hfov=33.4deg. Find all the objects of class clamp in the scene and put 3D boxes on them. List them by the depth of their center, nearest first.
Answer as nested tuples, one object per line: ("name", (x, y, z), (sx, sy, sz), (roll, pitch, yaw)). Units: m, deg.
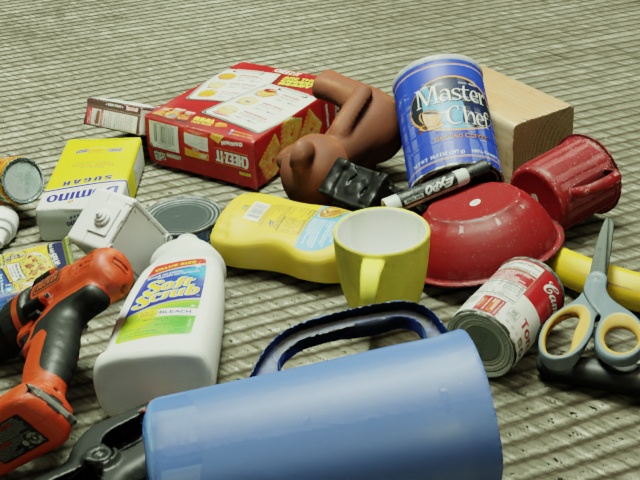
("clamp", (-0.158, 0.180, 0.800), (0.120, 0.039, 0.171), (17, 35, 28))
("clamp", (0.291, 0.116, 0.868), (0.164, 0.036, 0.210), (-26, 39, -12))

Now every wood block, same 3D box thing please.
("wood block", (0.199, -0.143, 1.283), (0.090, 0.090, 0.206), (-19, 34, -25))

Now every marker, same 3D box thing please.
("marker", (0.120, -0.054, 1.076), (0.121, 0.020, 0.020), (-22, 33, -10))

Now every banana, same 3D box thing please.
("banana", (0.280, 0.040, 1.014), (0.198, 0.037, 0.069), (17, 13, 28))

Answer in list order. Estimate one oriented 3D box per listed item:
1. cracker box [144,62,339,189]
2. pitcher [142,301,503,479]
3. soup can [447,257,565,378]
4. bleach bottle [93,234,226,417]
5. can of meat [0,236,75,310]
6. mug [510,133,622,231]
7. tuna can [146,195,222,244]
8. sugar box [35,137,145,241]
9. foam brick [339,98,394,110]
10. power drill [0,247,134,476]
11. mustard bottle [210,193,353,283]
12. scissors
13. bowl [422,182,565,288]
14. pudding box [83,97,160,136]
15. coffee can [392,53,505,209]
("cracker box", (-0.089, -0.148, 1.338), (0.164, 0.072, 0.213), (15, 34, 27))
("pitcher", (0.000, 0.139, 0.768), (0.242, 0.145, 0.149), (-9, 11, -4))
("soup can", (0.163, 0.067, 0.940), (0.069, 0.068, 0.102), (17, 36, 31))
("bleach bottle", (-0.139, 0.063, 0.982), (0.102, 0.068, 0.251), (-7, 27, 1))
("can of meat", (-0.274, 0.046, 1.029), (0.083, 0.057, 0.102), (-13, 31, -13))
("mug", (0.261, -0.055, 1.115), (0.081, 0.093, 0.117), (-27, 13, -27))
("tuna can", (-0.147, -0.013, 1.143), (0.086, 0.034, 0.086), (-2, 30, 1))
("sugar box", (-0.261, -0.062, 1.228), (0.093, 0.048, 0.176), (-3, 29, 1))
("foam brick", (0.069, -0.150, 1.345), (0.051, 0.053, 0.078), (-27, 37, -35))
("power drill", (-0.244, 0.103, 0.880), (0.185, 0.057, 0.187), (-31, 31, 26))
("mustard bottle", (-0.007, 0.002, 1.078), (0.192, 0.058, 0.096), (10, 36, 22))
("scissors", (0.257, 0.047, 0.930), (0.096, 0.016, 0.201), (13, 44, 34))
("bowl", (0.158, -0.014, 1.060), (0.162, 0.055, 0.162), (-14, 23, 6))
("pudding box", (-0.229, -0.154, 1.355), (0.090, 0.039, 0.113), (12, 6, 27))
("coffee can", (0.139, -0.117, 1.167), (0.102, 0.103, 0.140), (-5, 64, -3))
